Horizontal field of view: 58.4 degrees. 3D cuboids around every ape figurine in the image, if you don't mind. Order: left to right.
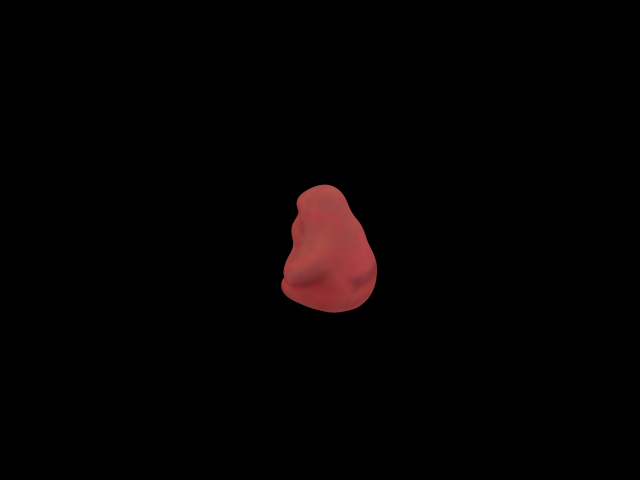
[{"bbox_3d":[0.004,0.001,0.400,0.076,0.092,0.078,29,46,33],"label":"ape figurine"}]
